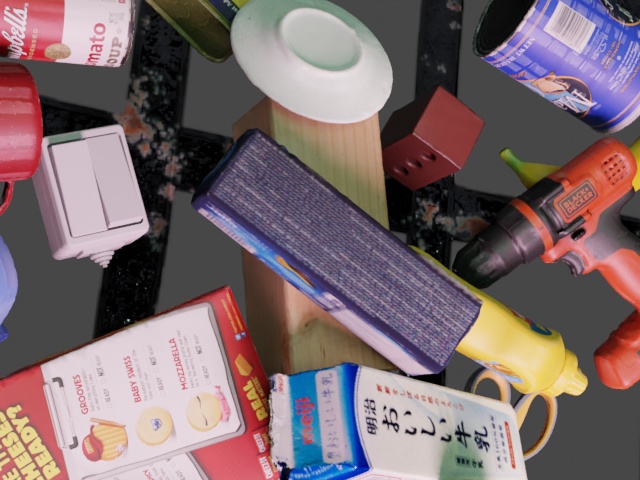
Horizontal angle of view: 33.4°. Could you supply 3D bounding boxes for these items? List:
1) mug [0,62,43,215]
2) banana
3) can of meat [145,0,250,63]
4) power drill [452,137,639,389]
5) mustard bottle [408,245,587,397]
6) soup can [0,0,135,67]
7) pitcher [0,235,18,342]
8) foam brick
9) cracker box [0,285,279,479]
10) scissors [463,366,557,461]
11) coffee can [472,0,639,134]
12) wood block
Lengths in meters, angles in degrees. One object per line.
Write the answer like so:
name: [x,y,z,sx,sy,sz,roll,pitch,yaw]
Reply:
mug: [-0.238,-0.067,0.723,0.081,0.093,0.117,-6,98,-30]
banana: [0.257,-0.066,0.970,0.197,0.037,0.069,-11,86,-26]
can of meat: [-0.084,-0.205,0.833,0.102,0.058,0.083,43,64,-12]
power drill: [0.226,0.033,0.911,0.184,0.057,0.187,-37,102,-3]
mustard bottle: [0.134,0.074,0.850,0.191,0.096,0.058,31,86,-15]
soup can: [-0.191,-0.162,0.770,0.102,0.069,0.068,1,79,-24]
pitcher: [-0.299,-0.012,0.654,0.149,0.145,0.243,-30,90,-23]
foam brick: [0.087,-0.082,0.874,0.053,0.078,0.051,36,66,-14]
cracker box: [-0.133,0.146,0.734,0.213,0.072,0.164,-23,90,-26]
scissors: [0.124,0.186,0.872,0.096,0.016,0.201,46,65,-8]
coffee can: [0.221,-0.171,0.938,0.140,0.103,0.102,28,70,-17]
wood block: [-0.005,0.001,0.809,0.090,0.091,0.206,-1,80,-25]
